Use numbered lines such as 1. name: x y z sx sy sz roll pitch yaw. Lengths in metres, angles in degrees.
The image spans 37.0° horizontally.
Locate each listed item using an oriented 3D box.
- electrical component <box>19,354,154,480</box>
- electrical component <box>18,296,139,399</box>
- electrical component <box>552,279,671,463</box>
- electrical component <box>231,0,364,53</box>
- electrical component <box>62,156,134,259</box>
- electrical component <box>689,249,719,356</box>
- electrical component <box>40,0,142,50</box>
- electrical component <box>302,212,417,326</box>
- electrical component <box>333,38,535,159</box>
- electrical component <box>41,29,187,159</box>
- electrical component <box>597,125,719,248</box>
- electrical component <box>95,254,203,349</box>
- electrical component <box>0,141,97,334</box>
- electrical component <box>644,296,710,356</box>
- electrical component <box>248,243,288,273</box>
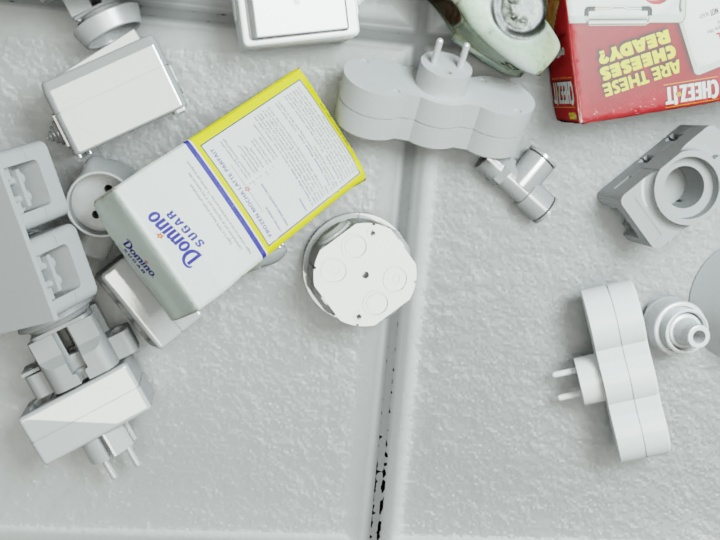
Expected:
1. electrical component: -0.184 0.113 0.765 0.083 0.047 0.075 -28 101 -4
2. electrical component: -0.202 0.046 0.748 0.078 0.058 0.057 -26 104 -4
3. electrical component: 0.184 0.081 0.816 0.074 0.052 0.138 -13 101 9
4. electrical component: -0.039 -0.186 0.737 0.096 0.061 0.061 -8 99 -8
5. electrical component: -0.180 -0.033 0.729 0.043 0.077 0.079 25 97 -12
6. electrical component: 0.316 0.024 0.835 0.099 0.064 0.099 0 91 -21
7. electrical component: -0.179 -0.183 0.725 0.066 0.048 0.055 -27 94 -4
8. electrical component: 0.000 0.000 0.776 0.080 0.051 0.080 -1 98 -9
9. electrical component: 0.056 -0.128 0.750 0.138 0.052 0.073 7 129 -10
10. electrical component: -0.172 -0.117 0.726 0.096 0.062 0.061 -26 101 -5
11. electrical component: 0.233 -0.063 0.801 0.089 0.056 0.050 -39 102 -2
12. electrical component: -0.135 0.006 0.758 0.077 0.047 0.065 -40 102 -15
13. electrical component: -0.272 -0.008 0.693 0.186 0.060 0.105 -13 101 22
14. electrical component: 0.243 0.045 0.814 0.043 0.062 0.043 -1 98 -9
15. electrical component: -0.082 -0.030 0.763 0.048 0.048 0.062 -19 90 -6
